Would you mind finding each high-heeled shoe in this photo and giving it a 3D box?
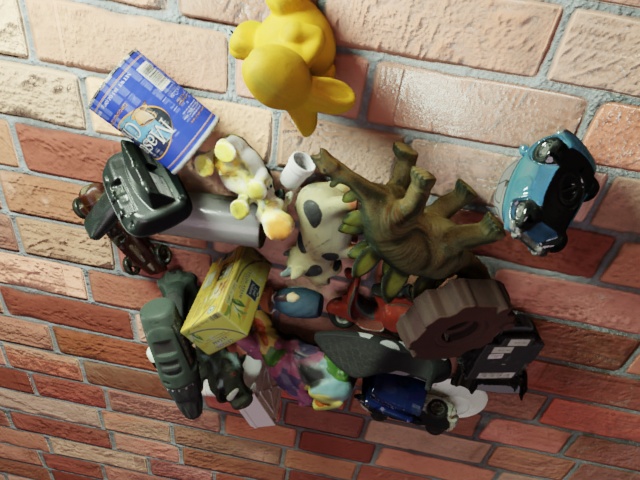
[{"bbox_3d":[0.120,0.198,0.979,0.249,0.145,0.086,24,110,10],"label":"high-heeled shoe"}]

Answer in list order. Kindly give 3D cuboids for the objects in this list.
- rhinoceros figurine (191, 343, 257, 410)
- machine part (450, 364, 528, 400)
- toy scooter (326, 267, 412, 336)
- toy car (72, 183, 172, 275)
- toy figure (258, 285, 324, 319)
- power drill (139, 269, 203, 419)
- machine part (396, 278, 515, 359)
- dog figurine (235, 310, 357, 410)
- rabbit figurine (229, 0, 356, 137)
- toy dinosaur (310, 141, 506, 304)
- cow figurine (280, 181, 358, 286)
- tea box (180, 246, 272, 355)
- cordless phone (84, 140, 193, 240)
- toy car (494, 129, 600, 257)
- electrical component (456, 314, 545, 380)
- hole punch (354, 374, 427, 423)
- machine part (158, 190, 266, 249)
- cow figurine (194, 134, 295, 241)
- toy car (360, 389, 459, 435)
[{"bbox_3d":[-0.189,0.239,1.030,0.112,0.190,0.073,-44,152,22],"label":"rhinoceros figurine"},{"bbox_3d":[0.327,0.265,1.026,0.139,0.039,0.084,10,125,4],"label":"machine part"},{"bbox_3d":[0.097,0.101,0.914,0.184,0.075,0.135,3,130,15],"label":"toy scooter"},{"bbox_3d":[-0.338,-0.010,0.922,0.089,0.053,0.201,-17,122,19],"label":"toy car"},{"bbox_3d":[-0.072,0.110,0.965,0.155,0.058,0.064,5,124,13],"label":"toy figure"},{"bbox_3d":[-0.248,0.168,0.943,0.086,0.207,0.231,-8,125,4],"label":"power drill"},{"bbox_3d":[0.210,0.126,0.831,0.179,0.056,0.179,-10,143,-7],"label":"machine part"},{"bbox_3d":[-0.056,0.213,1.003,0.219,0.108,0.192,45,149,-18],"label":"dog figurine"},{"bbox_3d":[-0.041,-0.199,0.633,0.122,0.173,0.162,-27,115,24],"label":"rabbit figurine"},{"bbox_3d":[0.156,0.005,0.784,0.471,0.105,0.198,29,120,-31],"label":"toy dinosaur"},{"bbox_3d":[-0.002,-0.003,0.842,0.127,0.085,0.194,0,131,3],"label":"cow figurine"},{"bbox_3d":[-0.152,0.094,0.893,0.098,0.170,0.068,-29,118,31],"label":"tea box"},{"bbox_3d":[-0.290,-0.043,0.803,0.184,0.147,0.088,-44,153,20],"label":"cordless phone"},{"bbox_3d":[0.290,-0.061,0.720,0.109,0.161,0.103,32,172,-25],"label":"toy car"},{"bbox_3d":[0.315,0.184,0.931,0.115,0.058,0.134,3,132,-15],"label":"electrical component"},{"bbox_3d":[0.145,0.270,1.020,0.142,0.116,0.092,25,121,-10],"label":"hole punch"},{"bbox_3d":[-0.170,-0.035,0.851,0.243,0.079,0.079,7,130,3],"label":"machine part"},{"bbox_3d":[-0.095,-0.077,0.776,0.068,0.098,0.167,-34,103,24],"label":"cow figurine"},{"bbox_3d":[0.179,0.340,1.093,0.202,0.056,0.073,9,131,16],"label":"toy car"}]
